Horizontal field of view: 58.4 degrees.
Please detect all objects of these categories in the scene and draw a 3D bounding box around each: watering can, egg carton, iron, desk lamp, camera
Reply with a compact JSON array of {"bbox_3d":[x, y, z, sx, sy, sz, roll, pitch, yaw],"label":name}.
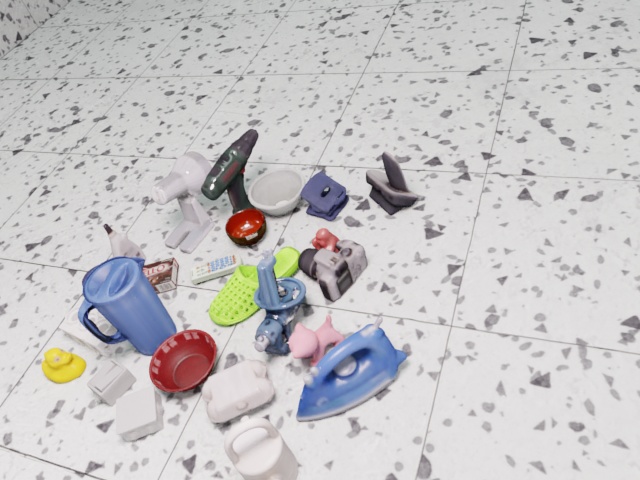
[{"bbox_3d":[-0.106,0.389,1.040,0.172,0.194,0.101,26,60,35],"label":"watering can"},{"bbox_3d":[-0.174,0.322,1.214,0.150,0.069,0.107,-25,45,-6],"label":"egg carton"},{"bbox_3d":[0.044,0.258,1.155,0.258,0.142,0.118,-33,47,-14],"label":"iron"},{"bbox_3d":[-0.371,-0.110,1.586,0.117,0.214,0.203,13,53,28],"label":"desk lamp"},{"bbox_3d":[0.021,0.052,1.388,0.136,0.101,0.143,25,59,35],"label":"camera"}]

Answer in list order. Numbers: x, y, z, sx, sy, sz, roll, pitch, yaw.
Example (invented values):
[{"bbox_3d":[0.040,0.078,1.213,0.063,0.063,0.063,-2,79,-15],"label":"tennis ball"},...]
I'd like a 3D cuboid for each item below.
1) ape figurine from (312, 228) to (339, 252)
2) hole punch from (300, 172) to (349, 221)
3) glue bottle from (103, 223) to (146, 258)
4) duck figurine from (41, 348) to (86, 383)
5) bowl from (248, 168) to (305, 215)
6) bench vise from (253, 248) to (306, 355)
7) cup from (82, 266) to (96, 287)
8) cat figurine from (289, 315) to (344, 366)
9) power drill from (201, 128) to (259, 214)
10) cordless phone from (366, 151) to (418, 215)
[{"bbox_3d":[0.013,0.005,1.441,0.076,0.092,0.077,-23,45,-4],"label":"ape figurine"},{"bbox_3d":[0.015,-0.122,1.562,0.100,0.091,0.109,18,55,31],"label":"hole punch"},{"bbox_3d":[-0.537,0.017,1.546,0.037,0.173,0.078,15,54,29],"label":"glue bottle"},{"bbox_3d":[-0.628,0.292,1.375,0.104,0.086,0.077,-5,46,13],"label":"duck figurine"},{"bbox_3d":[-0.114,-0.124,1.617,0.167,0.075,0.167,-9,46,9],"label":"bowl"},{"bbox_3d":[-0.094,0.136,1.260,0.121,0.220,0.207,-10,45,8],"label":"bench vise"},{"bbox_3d":[-0.549,0.121,1.506,0.117,0.095,0.091,-7,46,12],"label":"cup"},{"bbox_3d":[-0.016,0.213,1.234,0.128,0.118,0.067,-40,49,-20],"label":"cat figurine"},{"bbox_3d":[-0.225,-0.168,1.599,0.075,0.209,0.230,21,57,32],"label":"power drill"},{"bbox_3d":[0.176,-0.173,1.493,0.094,0.185,0.147,-34,47,-15],"label":"cordless phone"}]
